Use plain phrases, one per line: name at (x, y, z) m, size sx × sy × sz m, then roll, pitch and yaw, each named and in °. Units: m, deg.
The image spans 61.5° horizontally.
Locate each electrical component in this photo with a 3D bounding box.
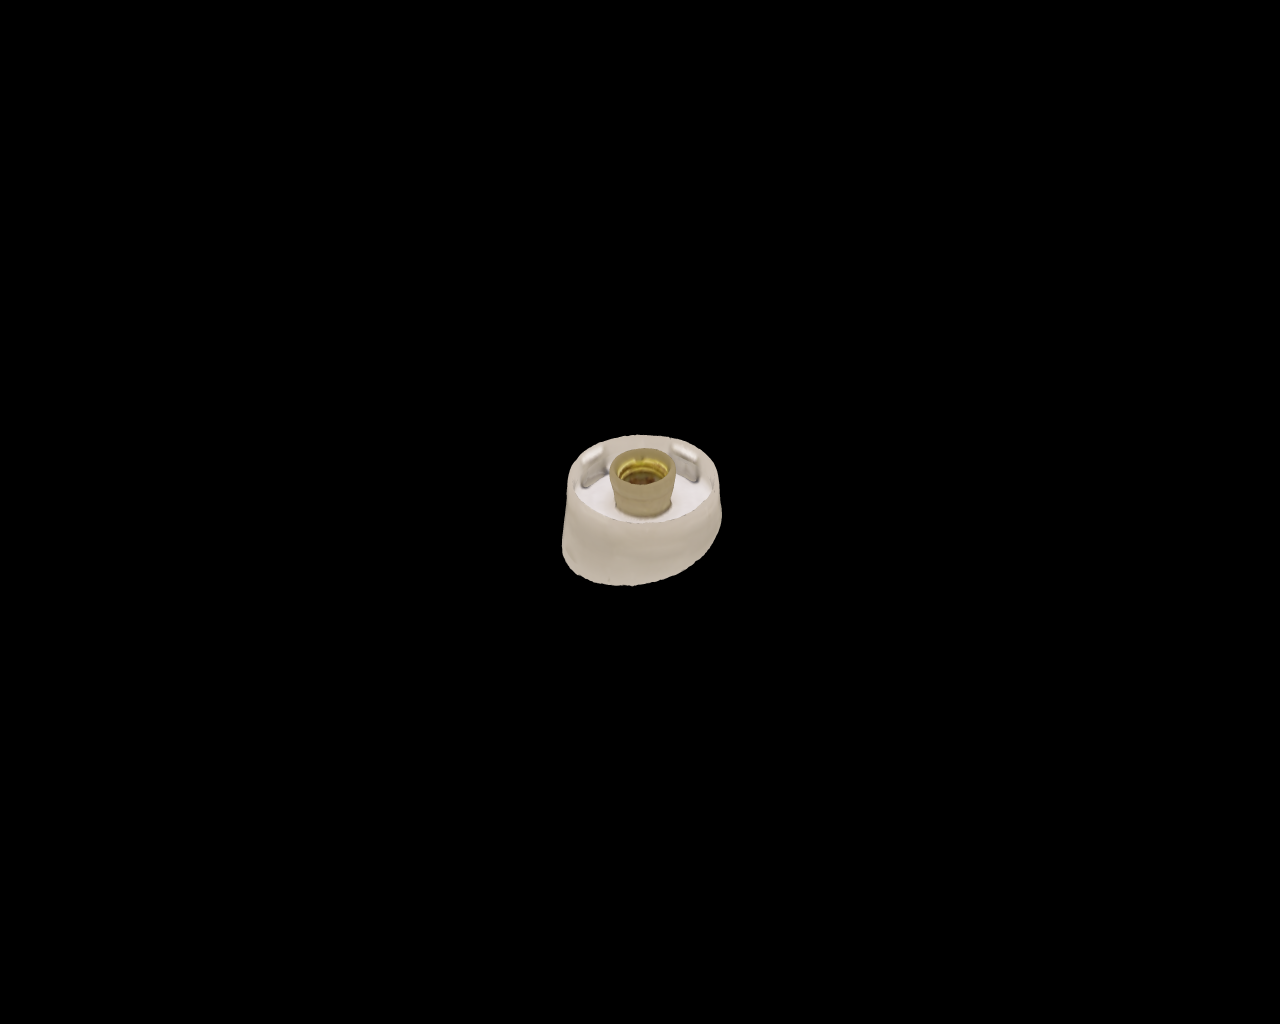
electrical component at (0.001, -0.003, 0.650) m, size 0.099 × 0.064 × 0.099 m, roll 0°, pitch 38°, yaw 0°
